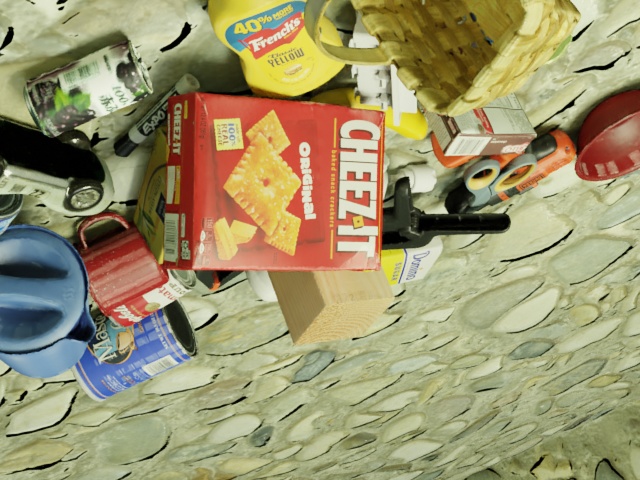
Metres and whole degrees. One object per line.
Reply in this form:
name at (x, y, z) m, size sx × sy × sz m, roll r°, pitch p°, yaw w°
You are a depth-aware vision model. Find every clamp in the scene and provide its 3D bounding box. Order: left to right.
clamp at (-0.104, 0.010, 1.312) m, size 0.120 × 0.039 × 0.172 m, roll -7°, pitch 157°, yaw -16°
clamp at (0.111, -0.026, 1.339) m, size 0.164 × 0.036 × 0.210 m, roll 23°, pitch 157°, yaw -31°

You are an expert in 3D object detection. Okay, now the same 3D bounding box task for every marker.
marker at (-0.162, -0.119, 1.045) m, size 0.121 × 0.020 × 0.020 m, roll -38°, pitch 149°, yaw 30°

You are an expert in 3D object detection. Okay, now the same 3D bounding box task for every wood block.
wood block at (-0.007, 0.002, 1.177) m, size 0.090 × 0.206 × 0.091 m, roll -5°, pitch 149°, yaw -30°

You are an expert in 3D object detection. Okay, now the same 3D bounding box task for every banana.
banana at (0.055, -0.138, 1.159) m, size 0.197 × 0.037 × 0.070 m, roll 1°, pitch 164°, yaw -36°

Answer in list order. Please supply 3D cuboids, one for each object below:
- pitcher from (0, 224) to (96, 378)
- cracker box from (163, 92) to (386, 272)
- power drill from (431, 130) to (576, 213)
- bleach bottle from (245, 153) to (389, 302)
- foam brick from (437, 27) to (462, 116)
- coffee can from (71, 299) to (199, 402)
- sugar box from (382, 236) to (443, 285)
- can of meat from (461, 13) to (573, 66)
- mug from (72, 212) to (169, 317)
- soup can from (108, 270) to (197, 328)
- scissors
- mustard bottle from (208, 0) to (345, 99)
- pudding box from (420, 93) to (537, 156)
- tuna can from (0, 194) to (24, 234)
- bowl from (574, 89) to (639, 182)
pitcher at (-0.320, 0.073, 1.156) m, size 0.145 × 0.149 × 0.243 m, roll -13°, pitch 166°, yaw -13°
cracker box at (-0.040, -0.051, 1.029) m, size 0.213 × 0.164 × 0.072 m, roll 1°, pitch -179°, yaw -32°
power drill at (0.209, -0.099, 1.322) m, size 0.185 × 0.057 × 0.187 m, roll -31°, pitch 154°, yaw 20°
bleach bottle at (0.004, -0.022, 1.305) m, size 0.102 × 0.068 × 0.251 m, roll -9°, pitch 150°, yaw -38°
foam brick at (0.134, -0.176, 1.093) m, size 0.053 × 0.078 × 0.051 m, roll -17°, pitch 155°, yaw -9°
coffee can at (-0.241, 0.133, 1.370) m, size 0.140 × 0.103 × 0.102 m, roll -25°, pitch 154°, yaw 7°
sugar box at (0.077, 0.032, 1.479) m, size 0.176 × 0.048 × 0.093 m, roll -8°, pitch 151°, yaw -22°
can of meat at (0.188, -0.215, 1.052) m, size 0.102 × 0.084 × 0.057 m, roll -12°, pitch 153°, yaw -18°
mug at (-0.226, 0.018, 1.198) m, size 0.081 × 0.093 × 0.117 m, roll -26°, pitch 118°, yaw -3°
soup can at (-0.208, 0.053, 1.284) m, size 0.102 × 0.068 × 0.068 m, roll -30°, pitch 153°, yaw 14°
scissors at (0.184, -0.053, 1.316) m, size 0.096 × 0.016 × 0.202 m, roll 5°, pitch 151°, yaw -35°
mustard bottle at (-0.045, -0.198, 0.940) m, size 0.096 × 0.058 × 0.191 m, roll -18°, pitch 154°, yaw 9°
pudding box at (0.172, -0.139, 1.178) m, size 0.113 × 0.090 × 0.039 m, roll -3°, pitch 147°, yaw -32°
tuna can at (-0.321, -0.045, 0.995) m, size 0.085 × 0.086 × 0.034 m, roll 8°, pitch 138°, yaw -45°
bowl at (0.391, -0.144, 1.370) m, size 0.162 × 0.055 × 0.162 m, roll -17°, pitch 153°, yaw -9°
